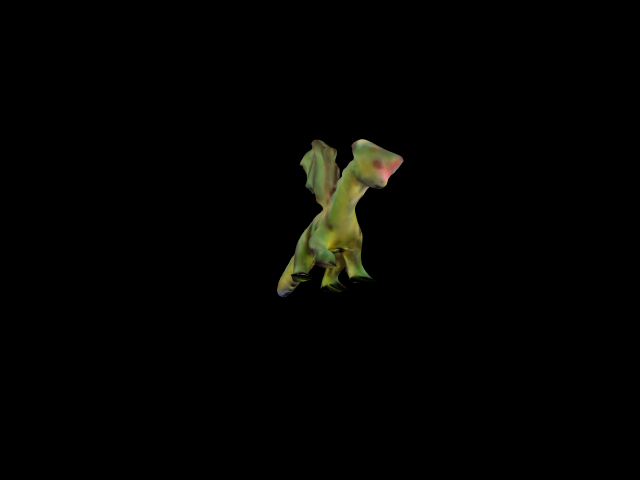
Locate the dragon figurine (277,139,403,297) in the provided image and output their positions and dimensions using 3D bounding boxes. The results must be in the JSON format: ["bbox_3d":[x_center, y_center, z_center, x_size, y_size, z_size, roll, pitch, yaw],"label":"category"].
[{"bbox_3d":[0.003,-0.043,0.850,0.122,0.246,0.406,8,-16,-27],"label":"dragon figurine"}]
